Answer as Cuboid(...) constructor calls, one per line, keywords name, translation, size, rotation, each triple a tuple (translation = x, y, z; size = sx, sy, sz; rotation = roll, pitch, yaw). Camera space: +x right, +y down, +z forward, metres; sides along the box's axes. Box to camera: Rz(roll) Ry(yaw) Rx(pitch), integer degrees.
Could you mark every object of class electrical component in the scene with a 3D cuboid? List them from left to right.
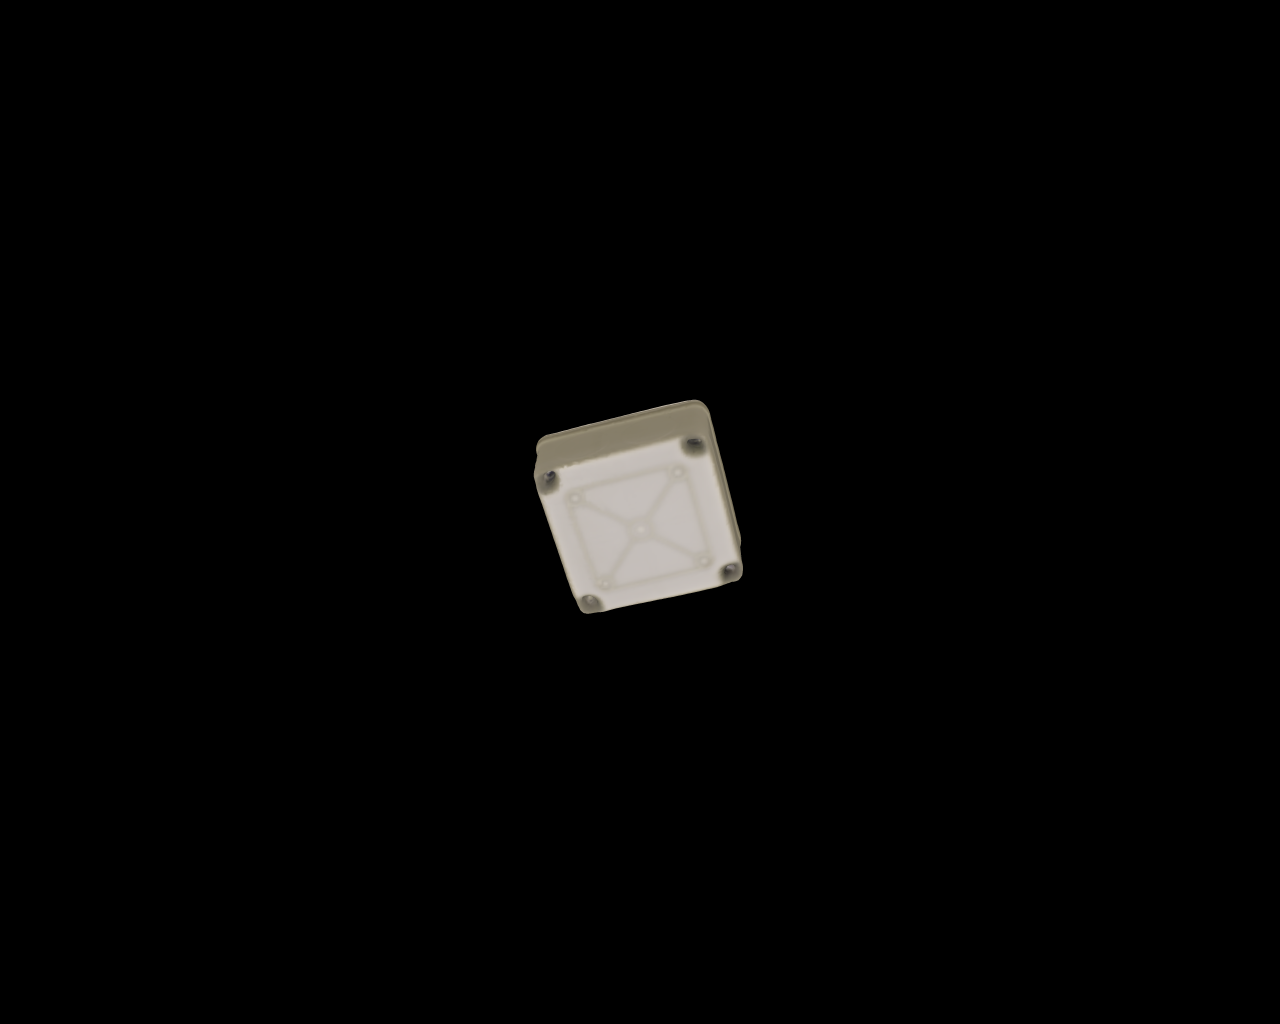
Cuboid(name="electrical component", translation=(0.001, -0.003, 0.650), size=(0.109, 0.108, 0.056), rotation=(-13, 28, 7))
